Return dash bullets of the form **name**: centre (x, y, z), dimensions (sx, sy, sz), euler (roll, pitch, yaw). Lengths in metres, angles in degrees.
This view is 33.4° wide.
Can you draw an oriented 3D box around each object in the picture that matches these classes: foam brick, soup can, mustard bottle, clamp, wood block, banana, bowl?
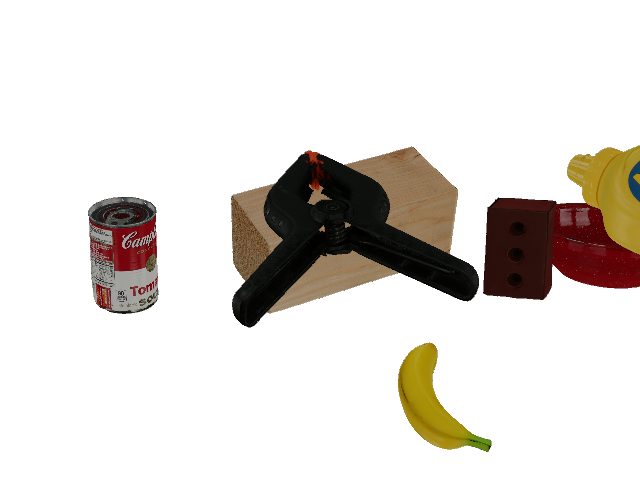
- **foam brick**: centre (0.169, 0.006, 0.902), dimensions (0.053, 0.078, 0.051), euler (4, 15, 19)
- **soup can**: centre (-0.201, 0.015, 1.092), dimensions (0.068, 0.102, 0.068), euler (2, 26, -1)
- **mustard bottle**: centre (0.235, -0.017, 0.660), dimensions (0.096, 0.058, 0.192), euler (-29, 38, -32)
- **clamp**: centre (0.020, -0.008, 0.776), dimensions (0.164, 0.036, 0.210), euler (-2, 31, -2)
- **wood block**: centre (0.023, -0.013, 1.068), dimensions (0.205, 0.090, 0.091), euler (-17, 41, -22)
- **banana**: centre (0.116, 0.167, 1.137), dimensions (0.069, 0.037, 0.198), euler (11, 24, -18)
- **bowl**: centre (0.290, 0.008, 1.082), dimensions (0.162, 0.055, 0.162), euler (2, 17, -1)
